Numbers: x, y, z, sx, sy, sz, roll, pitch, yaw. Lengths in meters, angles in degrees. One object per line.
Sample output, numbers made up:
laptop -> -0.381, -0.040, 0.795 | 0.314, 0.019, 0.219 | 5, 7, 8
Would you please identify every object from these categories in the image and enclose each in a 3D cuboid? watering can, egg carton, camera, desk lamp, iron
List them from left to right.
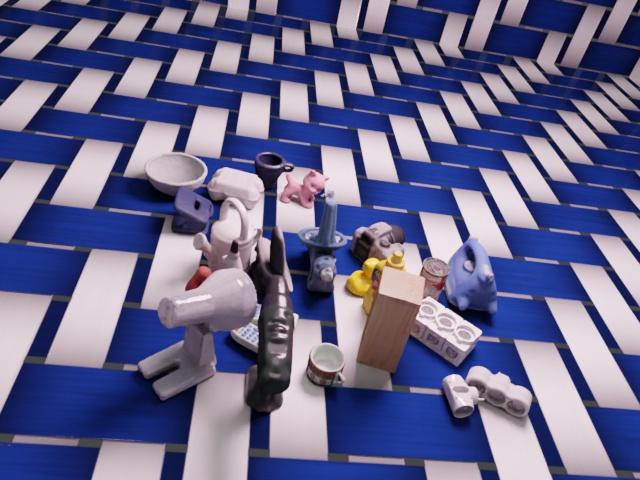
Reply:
desk lamp -> -0.230, 0.168, 1.085 | 0.204, 0.213, 0.117 | -24, 51, -39
watering can -> -0.209, -0.006, 1.330 | 0.100, 0.194, 0.173 | 26, 39, 16
egg carton -> -0.235, -0.146, 1.605 | 0.150, 0.069, 0.107 | 13, 37, 0
camera -> 0.175, 0.008, 1.507 | 0.137, 0.101, 0.142 | -23, 50, -38
iron -> 0.390, 0.067, 1.463 | 0.118, 0.141, 0.258 | 8, 37, -6

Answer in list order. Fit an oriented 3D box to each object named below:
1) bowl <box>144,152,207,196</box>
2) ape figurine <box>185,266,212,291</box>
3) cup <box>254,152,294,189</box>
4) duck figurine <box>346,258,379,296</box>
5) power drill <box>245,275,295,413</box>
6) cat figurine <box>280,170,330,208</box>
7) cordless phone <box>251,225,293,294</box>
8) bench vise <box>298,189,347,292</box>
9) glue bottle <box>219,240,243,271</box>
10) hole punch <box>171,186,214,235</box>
bowl -> -0.398, -0.171, 1.583 | 0.167, 0.075, 0.167 | 9, 37, -6
ape figurine -> -0.259, 0.099, 1.265 | 0.076, 0.092, 0.078 | 28, 40, 19
cup -> -0.138, -0.196, 1.678 | 0.118, 0.095, 0.091 | 8, 37, -7
duck figurine -> 0.117, 0.084, 1.404 | 0.105, 0.086, 0.077 | -12, 44, -29
power drill -> -0.092, 0.210, 1.076 | 0.076, 0.208, 0.229 | 5, 38, -10
cat figurine -> -0.041, -0.159, 1.641 | 0.128, 0.118, 0.067 | 12, 37, -2
cordless phone -> -0.103, 0.026, 1.329 | 0.094, 0.185, 0.147 | -1, 39, -18
bench vise -> 0.023, 0.004, 1.368 | 0.122, 0.220, 0.207 | -7, 41, -24
glue bottle -> -0.194, 0.068, 1.257 | 0.037, 0.173, 0.078 | -21, 48, -36
hole punch -> -0.325, -0.078, 1.472 | 0.101, 0.091, 0.108 | 7, 38, -9
